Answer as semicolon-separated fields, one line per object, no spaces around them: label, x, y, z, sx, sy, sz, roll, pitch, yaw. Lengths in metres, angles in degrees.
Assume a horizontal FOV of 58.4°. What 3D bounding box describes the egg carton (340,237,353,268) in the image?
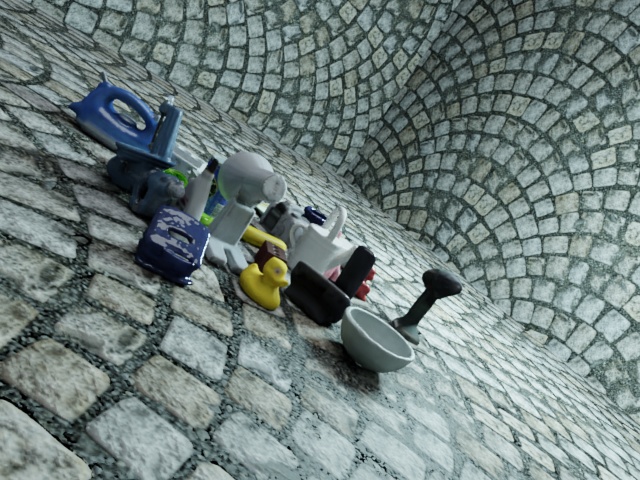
egg carton;0.052;0.034;1.716;0.151;0.069;0.107;23;16;-45

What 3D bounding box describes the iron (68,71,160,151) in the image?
iron;-0.466;-0.288;1.404;0.258;0.141;0.118;33;12;-8

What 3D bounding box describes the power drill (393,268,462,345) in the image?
power drill;0.283;0.163;1.491;0.076;0.208;0.229;33;12;-6

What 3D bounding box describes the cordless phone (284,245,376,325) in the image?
cordless phone;0.026;0.072;1.208;0.147;0.185;0.094;37;12;13

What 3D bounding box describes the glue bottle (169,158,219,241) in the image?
glue bottle;-0.246;-0.087;1.124;0.037;0.173;0.078;20;18;-50

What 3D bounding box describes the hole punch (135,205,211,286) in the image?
hole punch;-0.242;0.008;0.961;0.109;0.091;0.101;30;13;-22

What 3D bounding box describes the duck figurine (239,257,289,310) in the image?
duck figurine;-0.101;0.072;1.105;0.104;0.086;0.078;42;14;34

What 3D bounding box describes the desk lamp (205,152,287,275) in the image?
desk lamp;-0.157;-0.067;1.190;0.118;0.213;0.202;27;14;-33

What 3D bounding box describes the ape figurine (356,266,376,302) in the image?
ape figurine;0.118;0.107;1.551;0.076;0.092;0.078;35;12;2

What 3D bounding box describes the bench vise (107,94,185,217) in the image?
bench vise;-0.313;-0.165;1.140;0.207;0.219;0.122;37;12;14

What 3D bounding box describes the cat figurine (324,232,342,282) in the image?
cat figurine;0.024;0.030;1.536;0.127;0.117;0.067;43;14;36

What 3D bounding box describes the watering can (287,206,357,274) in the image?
watering can;0.013;0.004;1.420;0.173;0.194;0.100;25;15;-37

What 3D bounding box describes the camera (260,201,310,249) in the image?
camera;-0.072;-0.043;1.608;0.142;0.100;0.137;43;14;36

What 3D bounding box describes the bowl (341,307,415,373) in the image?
bowl;0.101;0.210;1.135;0.167;0.074;0.167;33;12;-7

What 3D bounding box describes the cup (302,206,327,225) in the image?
cup;-0.034;-0.048;1.745;0.092;0.095;0.117;26;14;-35
